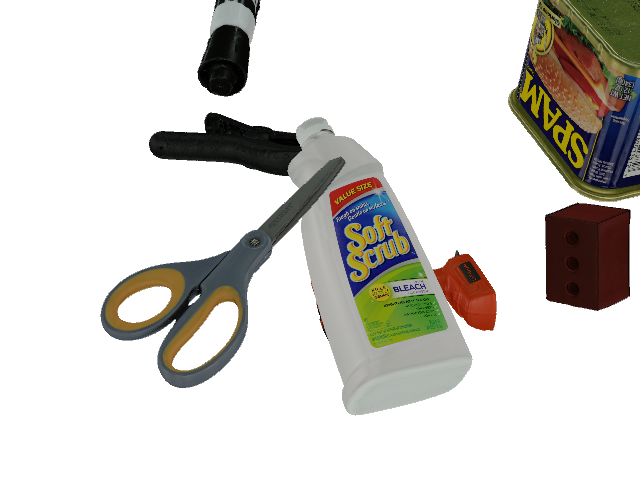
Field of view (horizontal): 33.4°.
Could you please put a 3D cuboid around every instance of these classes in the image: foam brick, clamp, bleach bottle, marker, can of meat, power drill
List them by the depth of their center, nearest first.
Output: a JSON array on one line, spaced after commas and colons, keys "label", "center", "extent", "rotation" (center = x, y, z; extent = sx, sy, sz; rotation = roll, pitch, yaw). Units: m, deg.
[{"label": "marker", "center": [-0.033, -0.102, 0.438], "extent": [0.020, 0.121, 0.020], "rotation": [3, -42, 2]}, {"label": "can of meat", "center": [0.148, -0.086, 0.562], "extent": [0.057, 0.084, 0.102], "rotation": [-12, 48, -17]}, {"label": "bleach bottle", "center": [0.027, 0.007, 0.844], "extent": [0.102, 0.251, 0.068], "rotation": [-10, -31, -21]}, {"label": "foam brick", "center": [0.223, 0.013, 0.892], "extent": [0.051, 0.078, 0.053], "rotation": [-20, 22, -41]}, {"label": "clamp", "center": [-0.067, -0.084, 0.976], "extent": [0.172, 0.039, 0.120], "rotation": [13, 27, 28]}, {"label": "power drill", "center": [0.090, 0.071, 1.155], "extent": [0.187, 0.057, 0.184], "rotation": [-5, 28, -9]}]

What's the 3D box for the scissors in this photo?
[{"label": "scissors", "center": [-0.061, 0.006, 0.653], "extent": [0.096, 0.016, 0.201], "rotation": [12, 47, 15]}]
